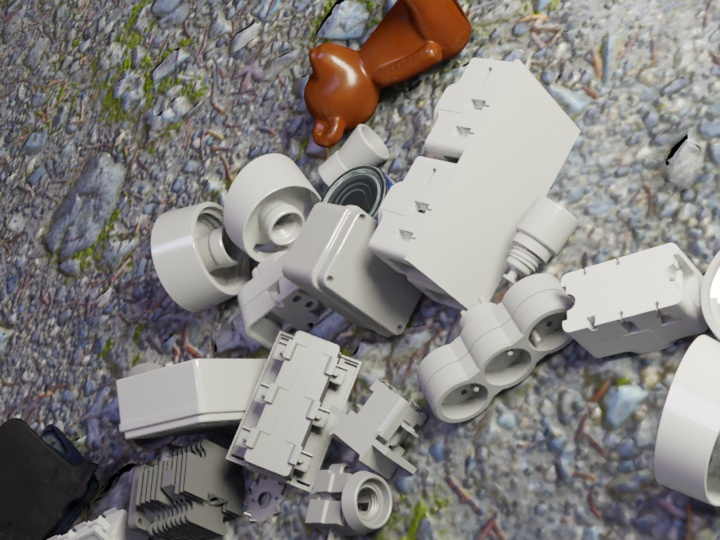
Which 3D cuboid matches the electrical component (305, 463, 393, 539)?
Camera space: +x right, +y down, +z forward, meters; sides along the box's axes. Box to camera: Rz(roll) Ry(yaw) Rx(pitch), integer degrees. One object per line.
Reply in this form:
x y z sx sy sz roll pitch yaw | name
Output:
-0.008 0.186 0.859 0.055 0.048 0.066 -14 54 45 | electrical component

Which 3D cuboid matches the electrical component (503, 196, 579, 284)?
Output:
0.143 -0.023 0.870 0.078 0.040 0.040 -55 41 -2 | electrical component

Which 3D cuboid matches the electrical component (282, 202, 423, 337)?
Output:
0.000 0.000 0.928 0.057 0.113 0.078 14 73 49 | electrical component

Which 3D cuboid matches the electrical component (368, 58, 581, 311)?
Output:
0.094 -0.070 0.896 0.060 0.105 0.186 19 77 47 | electrical component

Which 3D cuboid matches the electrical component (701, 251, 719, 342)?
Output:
0.278 0.017 0.704 0.108 0.060 0.108 -23 50 29 | electrical component

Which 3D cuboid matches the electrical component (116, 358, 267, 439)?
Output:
-0.146 0.116 0.977 0.109 0.109 0.056 -17 76 34 | electrical component

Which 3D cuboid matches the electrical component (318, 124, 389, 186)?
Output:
-0.009 -0.107 1.065 0.065 0.044 0.044 -40 43 22 | electrical component

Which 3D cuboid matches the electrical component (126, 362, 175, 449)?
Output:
-0.196 0.125 1.071 0.079 0.043 0.077 -36 44 18 | electrical component

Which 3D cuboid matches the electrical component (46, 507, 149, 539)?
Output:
-0.259 0.275 1.008 0.121 0.078 0.063 -28 25 25 | electrical component

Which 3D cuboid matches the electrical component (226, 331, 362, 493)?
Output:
-0.057 0.118 0.926 0.079 0.063 0.121 21 74 6 | electrical component

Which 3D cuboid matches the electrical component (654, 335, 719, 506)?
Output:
0.221 0.096 0.678 0.064 0.099 0.099 26 82 42 | electrical component

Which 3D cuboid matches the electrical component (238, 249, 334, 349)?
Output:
-0.067 0.022 1.018 0.095 0.054 0.059 -37 44 17 | electrical component

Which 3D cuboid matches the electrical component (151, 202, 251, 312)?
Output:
-0.153 -0.017 1.086 0.060 0.108 0.108 -18 52 25 | electrical component

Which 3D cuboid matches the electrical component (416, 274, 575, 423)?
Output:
0.102 0.051 0.847 0.138 0.052 0.073 -41 43 14 | electrical component

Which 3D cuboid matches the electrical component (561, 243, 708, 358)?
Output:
0.199 0.025 0.774 0.089 0.056 0.050 -19 52 32 | electrical component

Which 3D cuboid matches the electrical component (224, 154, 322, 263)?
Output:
-0.086 -0.057 1.058 0.099 0.099 0.064 -49 47 5 | electrical component

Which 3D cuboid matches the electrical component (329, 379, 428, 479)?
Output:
0.018 0.127 0.879 0.063 0.042 0.081 -53 42 -6 | electrical component
